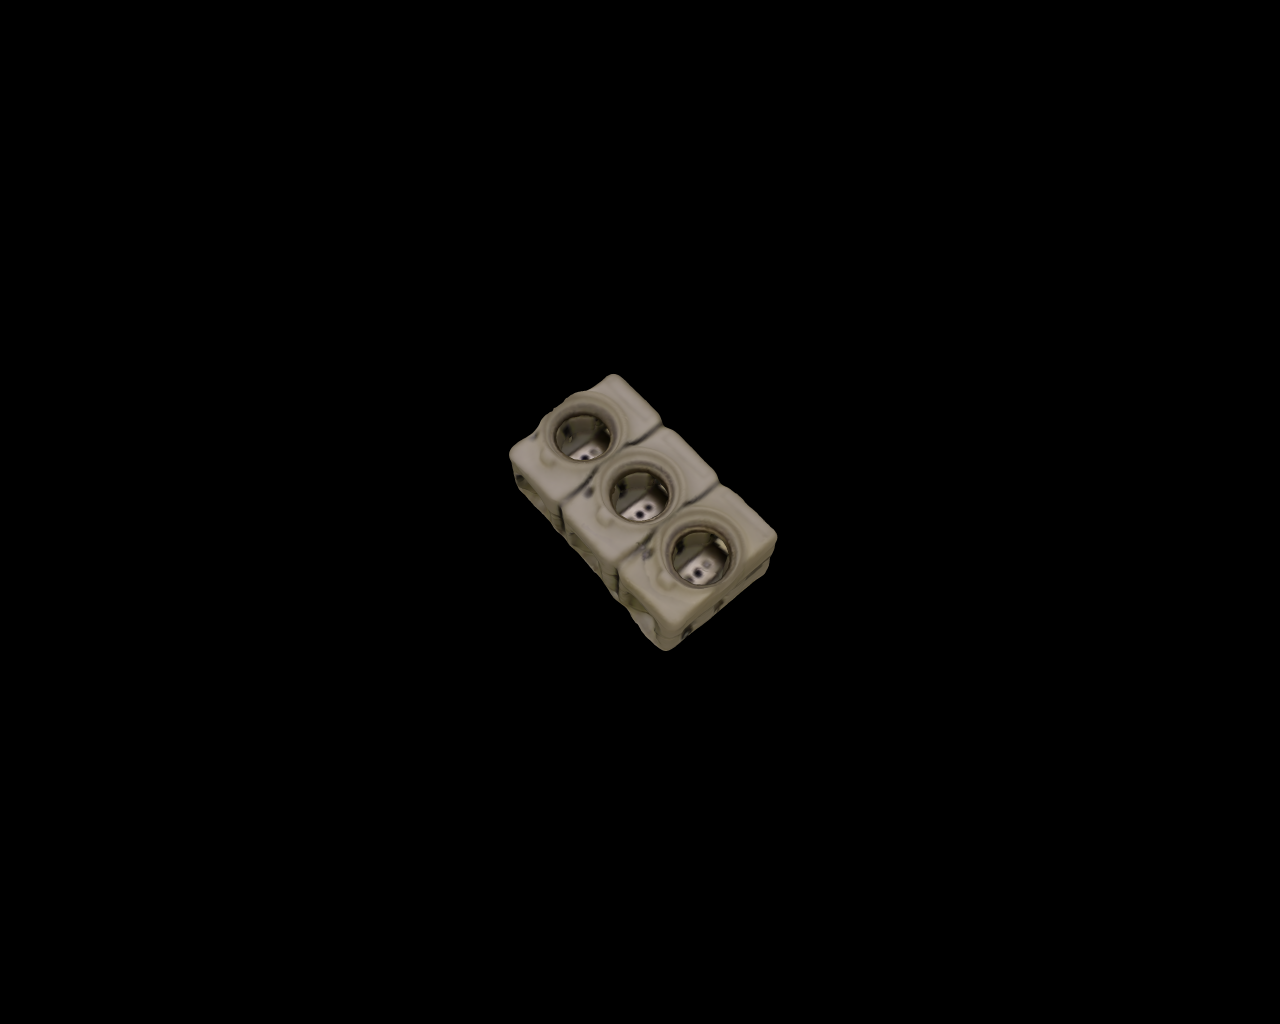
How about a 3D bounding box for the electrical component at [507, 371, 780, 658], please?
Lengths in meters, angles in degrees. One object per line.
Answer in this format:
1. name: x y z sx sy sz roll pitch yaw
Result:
1. electrical component: 0.001 -0.003 0.650 0.089 0.150 0.061 -38 -20 -16
